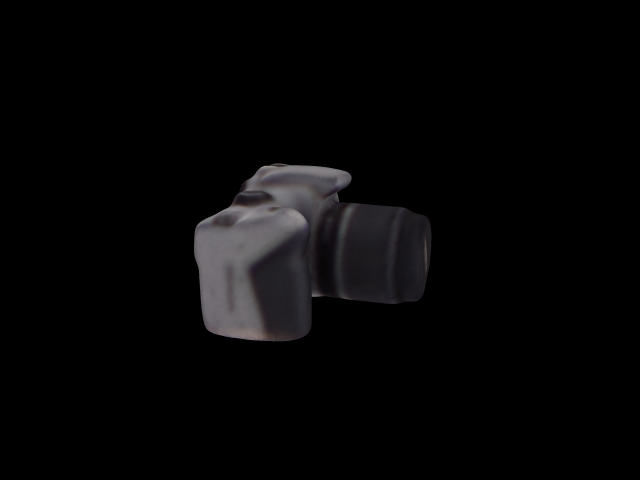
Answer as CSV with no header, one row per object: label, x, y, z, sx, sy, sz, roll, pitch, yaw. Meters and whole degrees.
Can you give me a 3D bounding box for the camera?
camera,0.004,0.001,0.400,0.136,0.101,0.143,5,15,19
